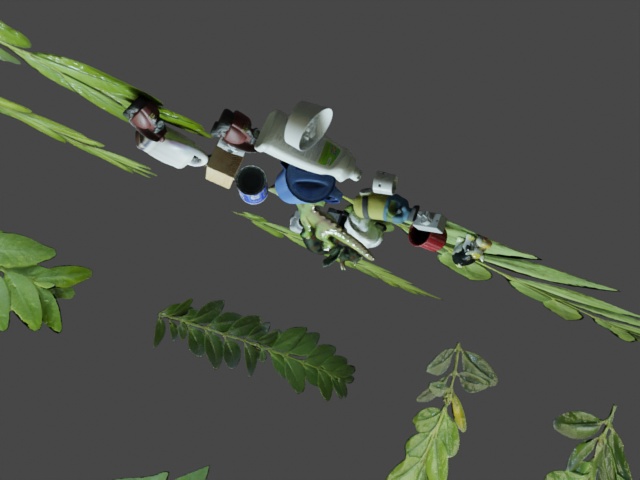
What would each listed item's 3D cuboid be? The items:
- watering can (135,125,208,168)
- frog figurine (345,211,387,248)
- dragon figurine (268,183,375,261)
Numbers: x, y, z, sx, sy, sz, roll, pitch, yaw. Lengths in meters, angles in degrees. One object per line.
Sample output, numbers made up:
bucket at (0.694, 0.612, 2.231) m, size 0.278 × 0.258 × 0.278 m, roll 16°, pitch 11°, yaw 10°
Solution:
watering can at (-0.490, -0.294, 1.659) m, size 0.222 × 0.105 × 0.348 m, roll 27°, pitch 169°, yaw -31°
frog figurine at (0.144, -0.035, 1.757) m, size 0.139 × 0.122 × 0.159 m, roll 37°, pitch -171°, yaw 21°
dragon figurine at (0.005, -0.085, 1.688) m, size 0.413 × 0.124 × 0.237 m, roll 27°, pitch 156°, yaw 24°
